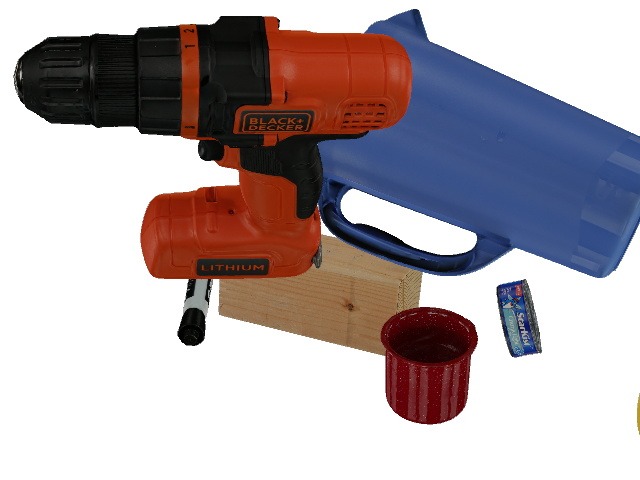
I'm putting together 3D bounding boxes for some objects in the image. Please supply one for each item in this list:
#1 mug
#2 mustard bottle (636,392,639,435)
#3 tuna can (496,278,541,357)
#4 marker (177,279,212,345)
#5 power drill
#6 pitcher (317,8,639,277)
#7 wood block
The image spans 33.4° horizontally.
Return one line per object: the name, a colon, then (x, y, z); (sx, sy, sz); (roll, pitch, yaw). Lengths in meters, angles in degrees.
mug: (0.113, 0.119, 1.051); (0.093, 0.081, 0.117); (25, 41, 35)
mustard bottle: (0.215, 0.103, 0.547); (0.096, 0.058, 0.191); (-1, 37, 4)
tuna can: (0.225, 0.088, 1.208); (0.034, 0.086, 0.086); (-13, -3, 14)
marker: (-0.089, 0.037, 0.776); (0.020, 0.020, 0.121); (0, 30, 0)
power drill: (-0.057, -0.042, 0.558); (0.184, 0.057, 0.188); (0, -27, -9)
pitcher: (0.122, -0.055, 0.813); (0.243, 0.149, 0.144); (24, 44, 13)
wood block: (-0.001, 0.051, 1.180); (0.206, 0.091, 0.090); (13, 24, 19)
